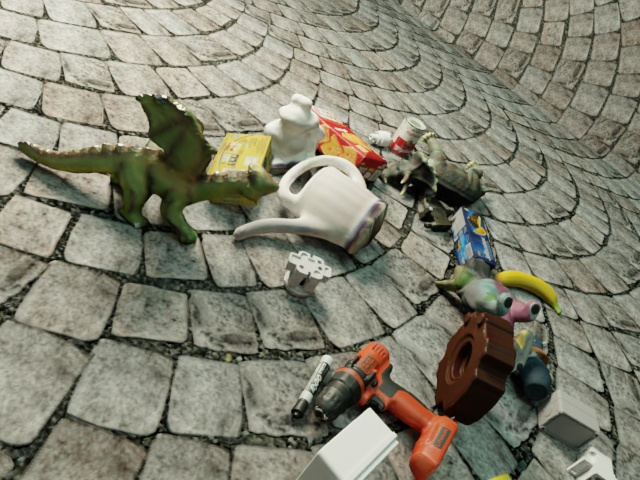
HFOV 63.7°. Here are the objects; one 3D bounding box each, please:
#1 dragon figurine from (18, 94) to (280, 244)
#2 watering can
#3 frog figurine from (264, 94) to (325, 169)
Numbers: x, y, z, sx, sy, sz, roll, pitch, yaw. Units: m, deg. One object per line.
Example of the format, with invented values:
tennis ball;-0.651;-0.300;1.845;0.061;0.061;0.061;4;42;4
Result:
dragon figurine;-0.264;-0.135;0.815;0.408;0.238;0.125;22;41;-15
watering can;0.003;-0.051;1.023;0.225;0.101;0.354;34;47;9
frog figurine;-0.059;-0.246;1.144;0.137;0.157;0.124;5;21;13
